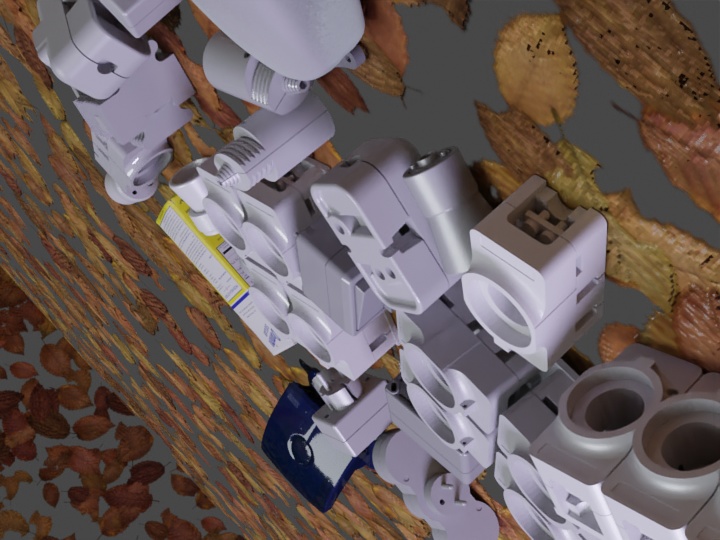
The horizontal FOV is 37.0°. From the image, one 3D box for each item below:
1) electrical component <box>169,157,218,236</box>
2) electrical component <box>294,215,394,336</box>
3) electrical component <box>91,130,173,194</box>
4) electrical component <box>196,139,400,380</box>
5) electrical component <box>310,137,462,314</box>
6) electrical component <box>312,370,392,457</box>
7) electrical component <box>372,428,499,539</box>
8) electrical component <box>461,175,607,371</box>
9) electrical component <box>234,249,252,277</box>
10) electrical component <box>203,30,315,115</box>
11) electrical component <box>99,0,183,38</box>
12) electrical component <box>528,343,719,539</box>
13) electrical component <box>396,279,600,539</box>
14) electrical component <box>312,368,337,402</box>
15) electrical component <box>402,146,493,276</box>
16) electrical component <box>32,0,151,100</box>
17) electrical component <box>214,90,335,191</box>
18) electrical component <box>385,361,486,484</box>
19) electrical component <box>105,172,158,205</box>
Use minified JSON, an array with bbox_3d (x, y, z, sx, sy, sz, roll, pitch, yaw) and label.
[{"bbox_3d":[-0.133,-0.064,0.936,0.045,0.045,0.055,18,144,55],"label":"electrical component"},{"bbox_3d":[0.000,0.000,0.742,0.061,0.062,0.096,41,159,22],"label":"electrical component"},{"bbox_3d":[-0.212,-0.114,1.005,0.055,0.050,0.089,47,160,7],"label":"electrical component"},{"bbox_3d":[-0.048,-0.007,0.834,0.105,0.060,0.186,30,153,43],"label":"electrical component"},{"bbox_3d":[0.024,-0.029,0.640,0.095,0.059,0.054,57,159,-20],"label":"electrical component"},{"bbox_3d":[-0.011,0.116,0.973,0.076,0.066,0.047,57,159,-20],"label":"electrical component"},{"bbox_3d":[0.074,0.200,0.964,0.138,0.052,0.074,51,160,-5],"label":"electrical component"},{"bbox_3d":[0.091,0.006,0.565,0.050,0.056,0.089,37,157,32],"label":"electrical component"},{"bbox_3d":[-0.088,-0.017,0.932,0.044,0.044,0.065,46,165,9],"label":"electrical component"},{"bbox_3d":[-0.058,-0.123,0.668,0.081,0.043,0.043,28,152,46],"label":"electrical component"},{"bbox_3d":[-0.158,-0.196,0.744,0.065,0.047,0.076,46,173,9],"label":"electrical component"},{"bbox_3d":[0.168,0.100,0.524,0.150,0.089,0.061,23,148,52],"label":"electrical component"},{"bbox_3d":[0.100,0.097,0.680,0.186,0.060,0.105,46,161,28],"label":"electrical component"},{"bbox_3d":[-0.020,0.116,1.034,0.046,0.040,0.040,51,161,14],"label":"electrical component"},{"bbox_3d":[0.052,-0.035,0.598,0.065,0.044,0.044,60,158,-14],"label":"electrical component"},{"bbox_3d":[-0.198,-0.174,0.785,0.054,0.059,0.095,26,-147,-47],"label":"electrical component"},{"bbox_3d":[-0.060,-0.080,0.695,0.043,0.081,0.043,42,159,20],"label":"electrical component"},{"bbox_3d":[0.064,0.101,0.789,0.096,0.062,0.061,38,157,29],"label":"electrical component"},{"bbox_3d":[-0.234,-0.091,1.102,0.045,0.045,0.055,55,160,-15],"label":"electrical component"}]
